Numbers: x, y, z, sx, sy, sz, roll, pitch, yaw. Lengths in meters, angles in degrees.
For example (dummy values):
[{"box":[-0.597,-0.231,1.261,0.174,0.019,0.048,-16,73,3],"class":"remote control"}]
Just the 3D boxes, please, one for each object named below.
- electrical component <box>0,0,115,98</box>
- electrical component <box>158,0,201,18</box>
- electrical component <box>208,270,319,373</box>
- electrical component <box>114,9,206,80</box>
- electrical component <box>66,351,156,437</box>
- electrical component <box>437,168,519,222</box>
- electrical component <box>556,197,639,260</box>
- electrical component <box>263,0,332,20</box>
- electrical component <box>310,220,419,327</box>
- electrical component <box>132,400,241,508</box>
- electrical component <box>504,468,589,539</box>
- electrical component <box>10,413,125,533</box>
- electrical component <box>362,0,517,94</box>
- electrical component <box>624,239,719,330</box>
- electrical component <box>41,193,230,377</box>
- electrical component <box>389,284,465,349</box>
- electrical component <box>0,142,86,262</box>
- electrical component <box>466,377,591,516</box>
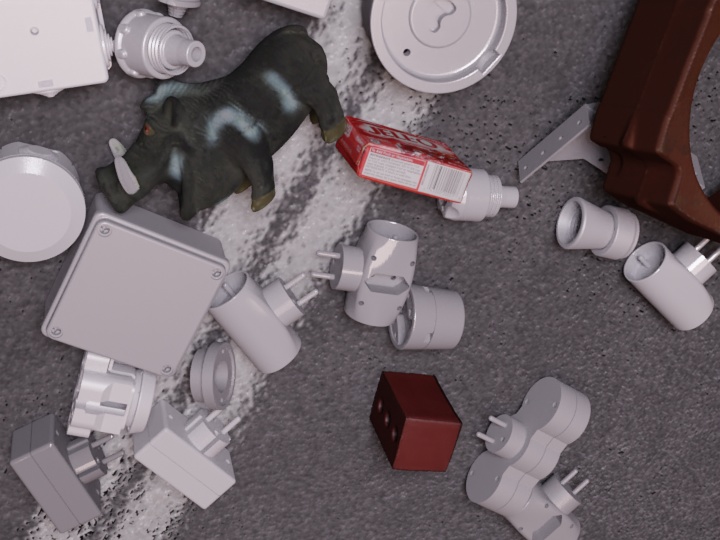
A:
[{"box":[-0.220,-0.167,0.729,0.100,0.048,0.099,-10,118,-9],"class":"electrical component"},{"box":[-0.118,-0.213,0.736,0.043,0.043,0.081,9,113,-18],"class":"electrical component"},{"box":[-0.071,0.032,0.866,0.079,0.044,0.077,-35,119,3],"class":"electrical component"},{"box":[-0.133,-0.152,0.735,0.048,0.062,0.048,-27,125,-46],"class":"electrical component"},{"box":[-0.197,0.099,0.858,0.057,0.058,0.078,13,111,-17],"class":"electrical component"},{"box":[0.096,-0.060,0.866,0.062,0.043,0.043,2,114,-16],"class":"electrical component"},{"box":[0.200,-0.034,0.904,0.055,0.045,0.045,11,112,-20],"class":"electrical component"},{"box":[-0.046,-0.224,0.747,0.066,0.047,0.076,14,111,-20],"class":"electrical component"},{"box":[0.000,0.000,0.870,0.079,0.043,0.077,8,113,-18],"class":"electrical component"},{"box":[-0.134,0.142,0.901,0.076,0.047,0.083,-42,118,7],"class":"electrical component"},{"box":[0.183,0.221,1.023,0.079,0.043,0.077,-44,118,9],"class":"electrical component"},{"box":[-0.232,0.159,0.883,0.076,0.047,0.083,-25,119,-2],"class":"electrical component"},{"box":[0.053,-0.189,0.782,0.108,0.060,0.108,-6,116,-12],"class":"electrical component"},{"box":[0.285,0.002,0.945,0.079,0.043,0.077,-45,117,9],"class":"electrical component"},{"box":[-0.172,0.013,0.823,0.109,0.056,0.108,22,108,-23],"class":"electrical component"},{"box":[0.056,0.040,0.898,0.047,0.055,0.055,5,114,-21],"class":"electrical component"},{"box":[-0.240,-0.051,0.778,0.080,0.051,0.080,-6,116,-12],"class":"electrical component"},{"box":[0.139,0.154,0.975,0.074,0.052,0.138,29,105,-24],"class":"electrical component"}]
